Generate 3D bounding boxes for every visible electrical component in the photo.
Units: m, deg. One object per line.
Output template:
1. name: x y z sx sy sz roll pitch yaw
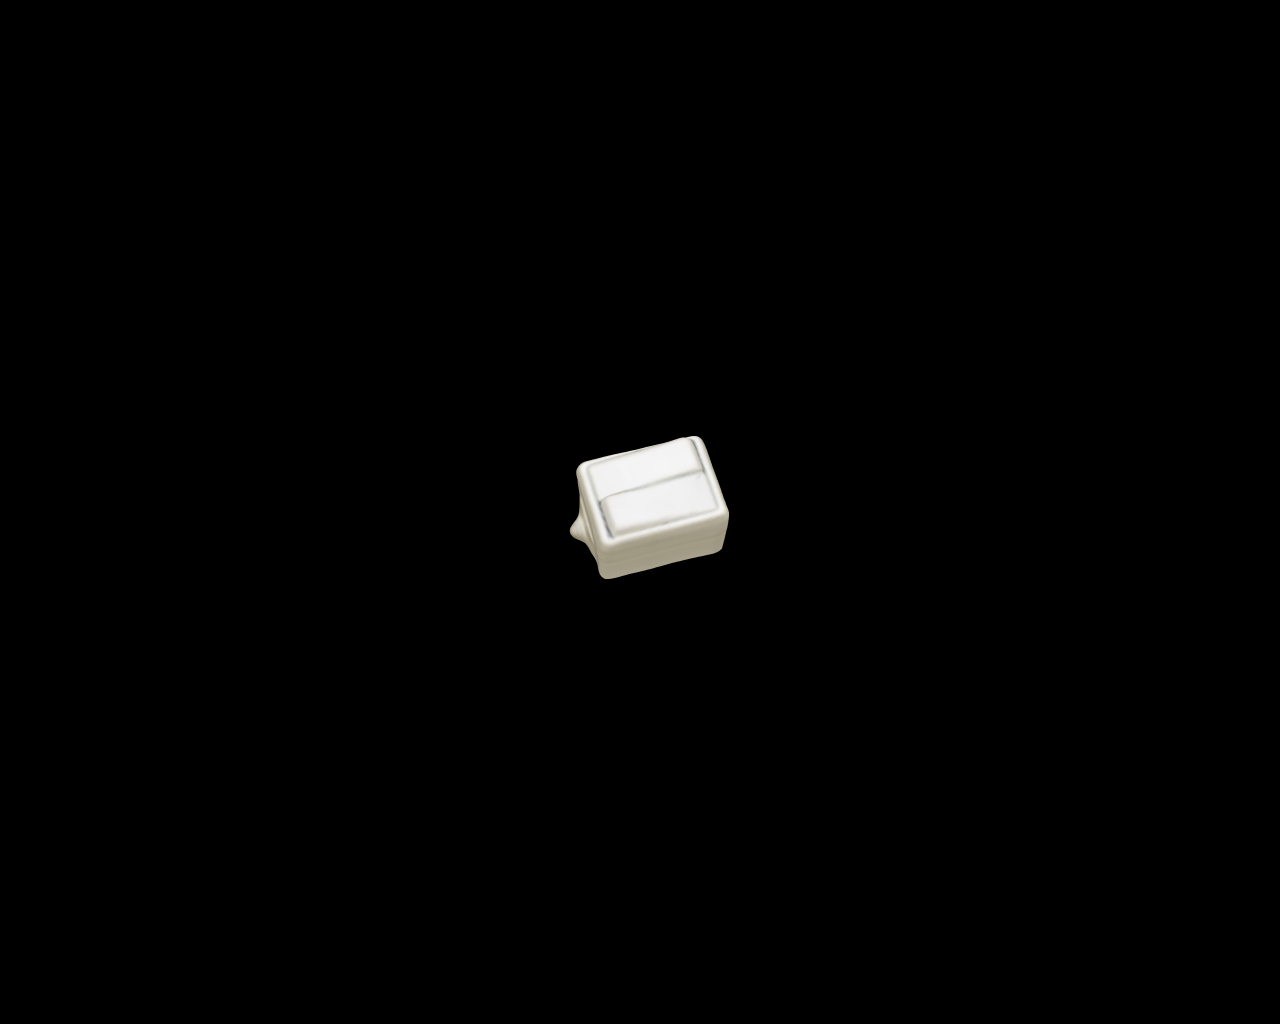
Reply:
1. electrical component: 0.001 -0.003 0.650 0.096 0.062 0.061 -14 -26 -7
